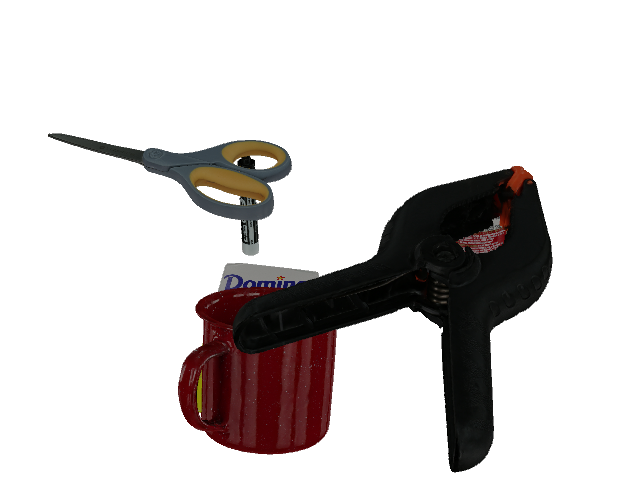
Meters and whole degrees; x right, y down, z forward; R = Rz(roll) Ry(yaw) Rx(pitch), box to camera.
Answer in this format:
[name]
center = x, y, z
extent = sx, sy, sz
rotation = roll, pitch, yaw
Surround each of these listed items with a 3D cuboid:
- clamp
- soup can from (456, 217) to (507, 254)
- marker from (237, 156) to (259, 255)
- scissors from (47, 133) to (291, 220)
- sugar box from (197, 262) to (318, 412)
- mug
[clamp]
center = 0.059, 0.026, 0.474
extent = 0.120, 0.039, 0.171
rotation = 38, 55, 24
[soup can]
center = 0.138, 0.006, 0.958
extent = 0.068, 0.102, 0.068
rotation = -3, 23, 1
[marker]
center = -0.078, -0.038, 1.156
extent = 0.020, 0.121, 0.020
rotation = -1, 34, 0
[scissors]
center = -0.108, -0.068, 0.828
extent = 0.202, 0.016, 0.096
rotation = 26, 45, 28
[sugar box]
center = -0.055, 0.086, 0.958
extent = 0.093, 0.048, 0.176
rotation = 6, 35, 1
[mug]
center = -0.040, 0.083, 0.657
extent = 0.093, 0.081, 0.117
rotation = 14, 17, 37
